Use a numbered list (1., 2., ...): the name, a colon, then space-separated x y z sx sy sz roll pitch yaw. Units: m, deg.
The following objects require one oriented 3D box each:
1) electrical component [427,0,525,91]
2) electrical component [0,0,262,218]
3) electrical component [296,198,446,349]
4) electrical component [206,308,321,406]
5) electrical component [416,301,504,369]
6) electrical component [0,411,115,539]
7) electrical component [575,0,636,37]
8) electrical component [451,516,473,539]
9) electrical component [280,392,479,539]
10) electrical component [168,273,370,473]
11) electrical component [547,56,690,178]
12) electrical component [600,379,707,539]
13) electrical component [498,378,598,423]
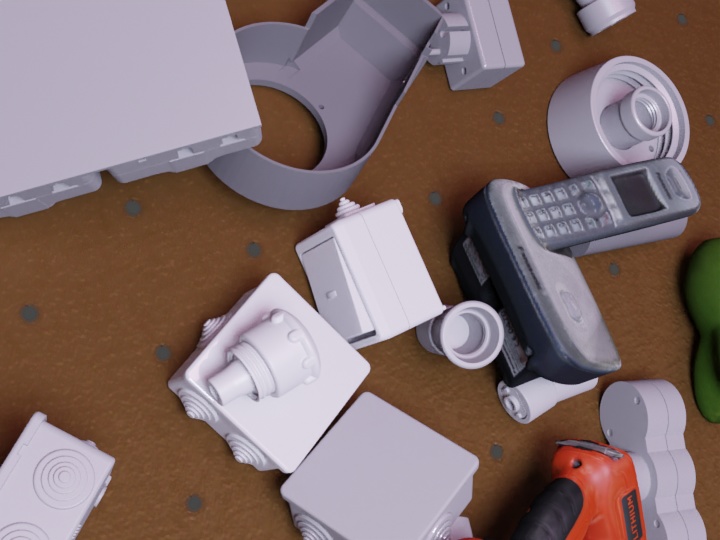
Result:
1. electrical component: 0.071 -0.170 0.790 0.077 0.047 0.065 -10 83 -29
2. electrical component: -0.159 -0.100 0.608 0.186 0.060 0.105 -16 85 -5
3. electrical component: 0.000 0.000 0.703 0.061 0.062 0.096 -23 89 -30
4. electrical component: -0.057 0.054 0.612 0.062 0.048 0.048 -31 93 -23
5. electrical component: 0.064 0.041 0.723 0.044 0.065 0.044 0 91 -17
6. electrical component: -0.170 0.131 0.561 0.048 0.099 0.099 29 65 -5
7. electrical component: 0.192 -0.223 0.869 0.045 0.045 0.055 -31 94 -30
8. electrical component: 0.031 0.194 0.682 0.079 0.043 0.077 11 73 -25
9. electrical component: 0.013 0.137 0.662 0.100 0.048 0.099 29 58 25
10. electrical component: -0.057 0.065 0.664 0.099 0.048 0.099 45 62 -11
11. electrical component: 0.208 -0.115 0.841 0.108 0.060 0.108 7 74 -26
12. electrical component: 0.198 0.149 0.776 0.074 0.052 0.138 0 77 -28
13. electrical component: 0.131 0.080 0.765 0.065 0.044 0.044 -28 92 -25
